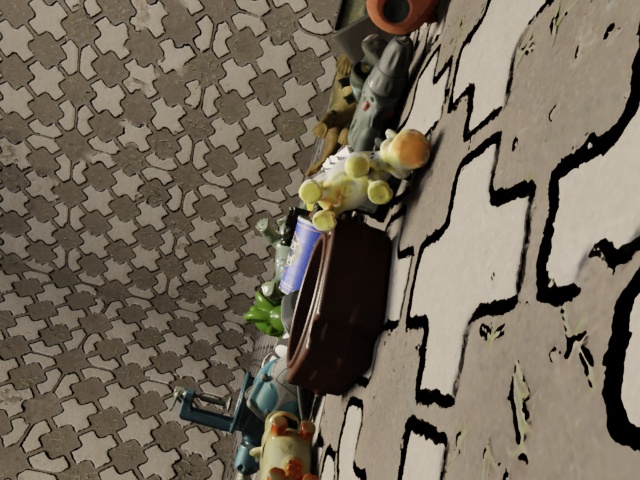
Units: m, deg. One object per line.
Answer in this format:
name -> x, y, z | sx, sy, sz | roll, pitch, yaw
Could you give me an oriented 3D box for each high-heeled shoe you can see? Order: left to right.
high-heeled shoe -> -0.078, 0.221, 1.139 | 0.249, 0.086, 0.145 | -173, 78, -66

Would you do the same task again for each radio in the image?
radio -> 0.106, -0.445, 1.028 | 0.131, 0.073, 0.230 | -19, 42, 30

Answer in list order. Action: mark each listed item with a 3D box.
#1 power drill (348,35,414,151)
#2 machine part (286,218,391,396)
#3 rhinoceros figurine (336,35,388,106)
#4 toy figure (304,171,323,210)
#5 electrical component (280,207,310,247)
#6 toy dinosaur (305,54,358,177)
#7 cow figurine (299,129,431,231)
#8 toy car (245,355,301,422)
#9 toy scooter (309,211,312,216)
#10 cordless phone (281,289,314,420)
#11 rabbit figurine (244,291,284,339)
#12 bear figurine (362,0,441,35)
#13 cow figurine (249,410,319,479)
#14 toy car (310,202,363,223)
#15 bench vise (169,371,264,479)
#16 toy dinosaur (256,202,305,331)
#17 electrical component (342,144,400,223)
power drill -> 0.080, -0.172, 0.837 | 0.232, 0.086, 0.207 | 116, 164, -66
machine part -> 0.019, 0.088, 0.713 | 0.201, 0.087, 0.201 | 114, 171, -56
rhinoceros figurine -> 0.093, -0.283, 0.953 | 0.112, 0.073, 0.190 | -39, -11, -3
toy figure -> 0.006, -0.101, 1.315 | 0.180, 0.082, 0.089 | 124, 163, -64
electrical component -> -0.029, -0.017, 1.252 | 0.134, 0.115, 0.058 | -85, 8, -58
toy dinosaur -> 0.080, -0.345, 1.158 | 0.471, 0.105, 0.198 | -62, 4, 10
cow figurine -> 0.061, -0.081, 0.652 | 0.167, 0.068, 0.098 | -27, 11, 23
toy car -> -0.057, 0.258, 0.959 | 0.103, 0.109, 0.162 | -48, 3, 18
toy scooter -> -0.002, -0.003, 1.120 | 0.183, 0.075, 0.135 | -57, -10, 13
cordless phone -> -0.020, 0.187, 0.889 | 0.147, 0.089, 0.184 | -103, 13, -76
rabbit figurine -> -0.109, 0.192, 1.407 | 0.170, 0.159, 0.121 | -11, 53, 66
bear figurine -> 0.126, -0.379, 0.799 | 0.196, 0.120, 0.131 | -74, 7, -54
cow figurine -> -0.053, 0.327, 0.792 | 0.195, 0.085, 0.127 | -102, 29, -67
toy car -> 0.028, -0.065, 0.976 | 0.202, 0.089, 0.053 | -91, 22, -68
bench vise -> -0.173, 0.348, 1.044 | 0.129, 0.241, 0.223 | -149, 76, -84
toy dinosaur -> -0.069, 0.069, 1.390 | 0.192, 0.131, 0.405 | 39, -136, -53
electrical component -> 0.070, -0.087, 0.738 | 0.048, 0.075, 0.119 | -86, 9, -57
